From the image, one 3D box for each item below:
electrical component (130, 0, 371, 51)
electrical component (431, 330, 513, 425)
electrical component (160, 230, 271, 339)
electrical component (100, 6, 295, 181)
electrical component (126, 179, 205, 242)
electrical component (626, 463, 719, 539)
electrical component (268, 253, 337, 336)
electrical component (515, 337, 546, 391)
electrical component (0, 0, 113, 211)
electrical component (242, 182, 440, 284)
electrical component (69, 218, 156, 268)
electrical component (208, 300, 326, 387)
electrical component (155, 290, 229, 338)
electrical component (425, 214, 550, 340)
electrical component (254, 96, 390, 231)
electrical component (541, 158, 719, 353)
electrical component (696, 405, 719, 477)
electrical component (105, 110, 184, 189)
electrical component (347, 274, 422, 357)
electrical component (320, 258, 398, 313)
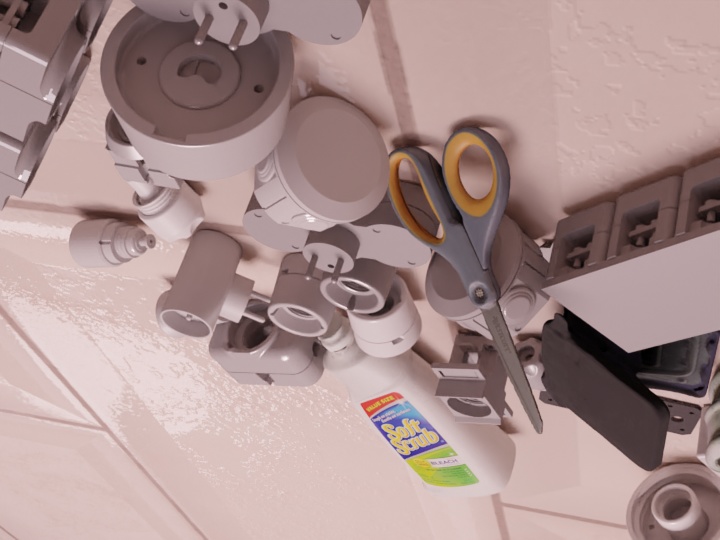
[{"bbox_3d":[-0.065,-0.145,0.570,0.138,0.073,0.052,11,149,11],"label":"electrical component"},{"bbox_3d":[0.096,0.088,0.883,0.042,0.063,0.081,0,146,31],"label":"electrical component"},{"bbox_3d":[-0.110,0.018,0.863,0.079,0.077,0.044,23,149,-9],"label":"electrical component"},{"bbox_3d":[-0.091,-0.103,0.626,0.108,0.108,0.060,15,156,5],"label":"electrical component"},{"bbox_3d":[-0.148,-0.053,0.798,0.043,0.043,0.062,-6,141,35],"label":"electrical component"},{"bbox_3d":[0.293,0.225,0.970,0.108,0.108,0.060,-8,135,37],"label":"electrical component"},{"bbox_3d":[-0.044,0.021,0.862,0.055,0.047,0.055,13,150,8],"label":"electrical component"},{"bbox_3d":[0.147,0.082,0.877,0.035,0.035,0.061,-5,145,34],"label":"electrical component"},{"bbox_3d":[-0.203,-0.123,0.648,0.060,0.105,0.186,26,149,-14],"label":"electrical component"},{"bbox_3d":[-0.017,-0.023,0.748,0.138,0.073,0.052,8,149,16],"label":"electrical component"},{"bbox_3d":[-0.202,-0.022,0.881,0.078,0.040,0.040,-1,145,29],"label":"electrical component"},{"bbox_3d":[-0.082,0.065,0.949,0.095,0.053,0.059,-1,145,29],"label":"electrical component"},{"bbox_3d":[-0.141,0.033,0.942,0.065,0.044,0.044,-14,138,36],"label":"electrical component"},{"bbox_3d":[0.088,0.004,0.734,0.080,0.080,0.051,-16,142,44],"label":"electrical component"},{"bbox_3d":[-0.026,-0.065,0.679,0.080,0.080,0.051,31,153,-22],"label":"electrical component"},{"bbox_3d":[0.202,-0.010,0.665,0.089,0.061,0.150,34,147,-26],"label":"electrical component"},{"bbox_3d":[0.324,0.141,0.868,0.077,0.047,0.066,-15,137,43],"label":"electrical component"},{"bbox_3d":[-0.146,-0.088,0.738,0.066,0.048,0.055,10,157,13],"label":"electrical component"},{"bbox_3d":[0.017,0.033,0.845,0.055,0.055,0.047,5,144,21],"label":"electrical component"},{"bbox_3d":[0.000,0.000,0.804,0.055,0.047,0.055,13,150,8],"label":"electrical component"}]
